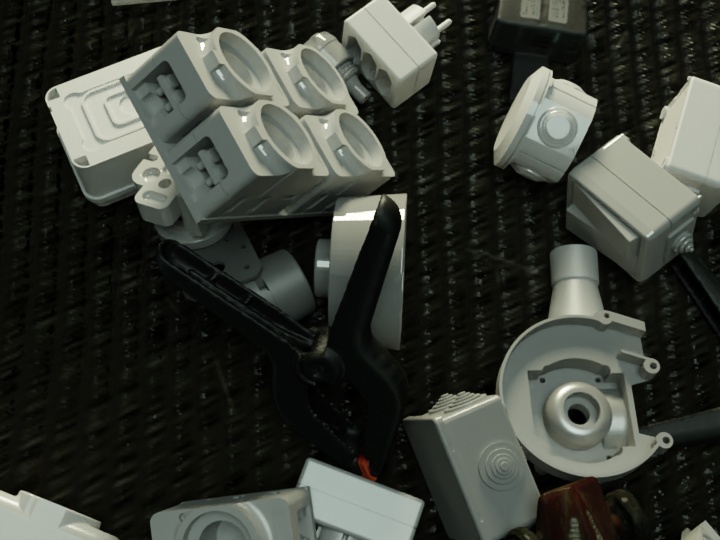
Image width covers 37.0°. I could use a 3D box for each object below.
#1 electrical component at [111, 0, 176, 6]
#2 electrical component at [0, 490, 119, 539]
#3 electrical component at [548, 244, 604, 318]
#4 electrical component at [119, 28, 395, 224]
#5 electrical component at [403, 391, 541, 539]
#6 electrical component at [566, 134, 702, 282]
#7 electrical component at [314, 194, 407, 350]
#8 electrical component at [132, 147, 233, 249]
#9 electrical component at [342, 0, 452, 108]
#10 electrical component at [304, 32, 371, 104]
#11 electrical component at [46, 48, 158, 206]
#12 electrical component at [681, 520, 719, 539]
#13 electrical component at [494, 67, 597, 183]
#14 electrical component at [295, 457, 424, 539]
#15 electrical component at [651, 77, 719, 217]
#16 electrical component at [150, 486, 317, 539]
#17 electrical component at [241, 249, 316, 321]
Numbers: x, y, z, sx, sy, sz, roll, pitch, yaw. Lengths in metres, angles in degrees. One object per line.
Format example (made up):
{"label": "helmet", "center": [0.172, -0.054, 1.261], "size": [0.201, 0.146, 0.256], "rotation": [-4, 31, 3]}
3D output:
{"label": "electrical component", "center": [-0.108, -0.277, 0.840], "size": [0.186, 0.060, 0.105], "rotation": [-7, 74, -7]}
{"label": "electrical component", "center": [-0.206, 0.180, 0.694], "size": [0.095, 0.053, 0.059], "rotation": [21, 72, 2]}
{"label": "electrical component", "center": [0.157, 0.014, 0.782], "size": [0.044, 0.044, 0.065], "rotation": [3, 68, -4]}
{"label": "electrical component", "center": [-0.057, -0.095, 0.722], "size": [0.060, 0.186, 0.105], "rotation": [-35, 78, 26]}
{"label": "electrical component", "center": [0.075, 0.130, 0.708], "size": [0.048, 0.100, 0.099], "rotation": [-21, 86, -13]}
{"label": "electrical component", "center": [0.198, -0.038, 0.777], "size": [0.061, 0.061, 0.096], "rotation": [-36, 60, -14]}
{"label": "electrical component", "center": [0.000, 0.000, 0.741], "size": [0.060, 0.108, 0.108], "rotation": [3, 73, 3]}
{"label": "electrical component", "center": [-0.118, -0.052, 0.739], "size": [0.058, 0.057, 0.078], "rotation": [17, 55, 20]}
{"label": "electrical component", "center": [0.036, -0.178, 0.828], "size": [0.077, 0.047, 0.065], "rotation": [-38, 79, -14]}
{"label": "electrical component", "center": [-0.017, -0.151, 0.822], "size": [0.035, 0.035, 0.061], "rotation": [-43, 83, -15]}
{"label": "electrical component", "center": [-0.159, -0.105, 0.778], "size": [0.113, 0.057, 0.078], "rotation": [-24, 66, -11]}
{"label": "electrical component", "center": [0.218, 0.206, 0.711], "size": [0.064, 0.081, 0.042], "rotation": [-44, 78, 14]}
{"label": "electrical component", "center": [0.136, -0.105, 0.797], "size": [0.051, 0.080, 0.080], "rotation": [25, 73, -2]}
{"label": "electrical component", "center": [-0.010, 0.177, 0.715], "size": [0.083, 0.047, 0.075], "rotation": [20, 72, 2]}
{"label": "electrical component", "center": [0.255, -0.084, 0.809], "size": [0.061, 0.061, 0.096], "rotation": [20, 72, 2]}
{"label": "electrical component", "center": [-0.071, 0.217, 0.663], "size": [0.089, 0.062, 0.150], "rotation": [-10, 84, 12]}
{"label": "electrical component", "center": [-0.063, 0.017, 0.757], "size": [0.047, 0.055, 0.055], "rotation": [-28, 77, -16]}
